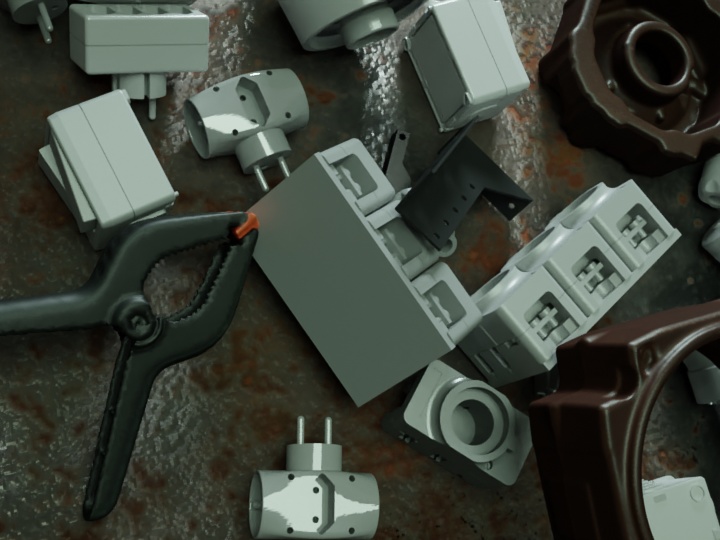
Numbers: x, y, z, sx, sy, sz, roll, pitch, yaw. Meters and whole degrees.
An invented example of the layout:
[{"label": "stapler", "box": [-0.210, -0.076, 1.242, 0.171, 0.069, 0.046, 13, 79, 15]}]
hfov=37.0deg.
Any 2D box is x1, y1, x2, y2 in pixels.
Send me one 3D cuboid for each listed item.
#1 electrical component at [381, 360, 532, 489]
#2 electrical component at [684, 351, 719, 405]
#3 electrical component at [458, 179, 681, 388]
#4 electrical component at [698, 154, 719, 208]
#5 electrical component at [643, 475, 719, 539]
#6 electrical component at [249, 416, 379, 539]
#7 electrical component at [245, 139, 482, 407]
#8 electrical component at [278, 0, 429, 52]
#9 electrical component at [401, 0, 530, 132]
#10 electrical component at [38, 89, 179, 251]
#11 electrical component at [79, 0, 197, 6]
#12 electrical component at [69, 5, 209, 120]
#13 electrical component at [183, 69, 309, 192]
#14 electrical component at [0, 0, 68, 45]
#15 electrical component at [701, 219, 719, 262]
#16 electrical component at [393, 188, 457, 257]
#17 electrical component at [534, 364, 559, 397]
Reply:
[{"label": "electrical component", "box": [0.070, 0.106, 0.736, 0.089, 0.056, 0.050, 33, 69, -8]}, {"label": "electrical component", "box": [0.265, 0.069, 0.819, 0.044, 0.044, 0.065, -16, 86, -21]}, {"label": "electrical component", "box": [0.141, 0.007, 0.767, 0.150, 0.089, 0.061, -41, 91, -23]}, {"label": "electrical component", "box": [0.296, -0.082, 0.871, 0.035, 0.035, 0.061, 25, 68, -11]}, {"label": "electrical component", "box": [0.211, 0.198, 0.762, 0.100, 0.048, 0.099, -12, 80, -21]}, {"label": "electrical component", "box": [-0.030, 0.135, 0.702, 0.077, 0.043, 0.079, 5, 75, -17]}, {"label": "electrical component", "box": [0.000, 0.000, 0.717, 0.150, 0.089, 0.062, 55, 35, 1]}, {"label": "electrical component", "box": [-0.002, -0.192, 0.765, 0.108, 0.108, 0.060, -22, 90, -22]}, {"label": "electrical component", "box": [0.079, -0.162, 0.806, 0.061, 0.062, 0.096, -20, 83, -22]}, {"label": "electrical component", "box": [-0.164, -0.057, 0.698, 0.061, 0.062, 0.096, -26, 85, -22]}, {"label": "electrical component", "box": [-0.157, -0.260, 0.736, 0.089, 0.062, 0.150, -1, 75, -46]}, {"label": "electrical component", "box": [-0.150, -0.138, 0.730, 0.083, 0.047, 0.075, -7, 115, -26]}, {"label": "electrical component", "box": [-0.072, -0.093, 0.748, 0.077, 0.043, 0.079, -22, 83, -22]}, {"label": "electrical component", "box": [-0.217, -0.188, 0.707, 0.044, 0.077, 0.079, -19, 83, -22]}, {"label": "electrical component", "box": [0.308, -0.013, 0.854, 0.078, 0.040, 0.040, 42, 68, -4]}, {"label": "electrical component", "box": [0.046, -0.028, 0.756, 0.048, 0.062, 0.048, -10, 116, -21]}, {"label": "electrical component", "box": [0.154, 0.089, 0.769, 0.048, 0.055, 0.066, 5, 74, -17]}]
